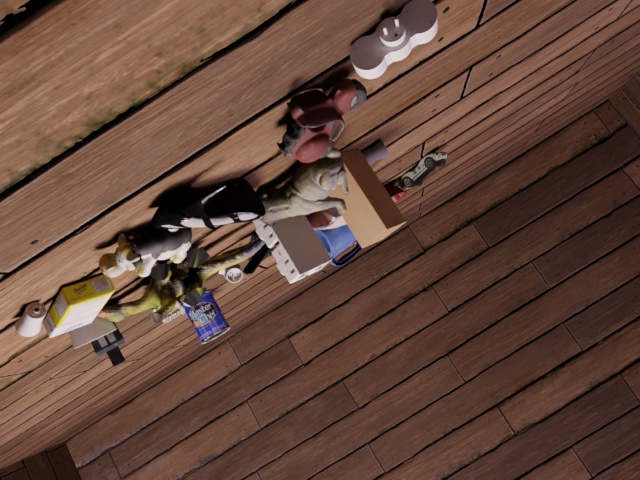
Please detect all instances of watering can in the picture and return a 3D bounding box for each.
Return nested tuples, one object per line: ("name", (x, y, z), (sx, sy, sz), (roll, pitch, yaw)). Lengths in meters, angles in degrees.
("watering can", (0.004, -0.070, 1.386), (0.344, 0.104, 0.225), (-26, 173, 28))

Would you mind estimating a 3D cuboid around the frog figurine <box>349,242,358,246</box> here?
("frog figurine", (0.039, -0.030, 1.754), (0.138, 0.121, 0.161), (-37, -153, -16))

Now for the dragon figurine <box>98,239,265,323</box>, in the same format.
("dragon figurine", (-0.337, 0.098, 1.253), (0.414, 0.122, 0.241), (-25, -175, -27))
